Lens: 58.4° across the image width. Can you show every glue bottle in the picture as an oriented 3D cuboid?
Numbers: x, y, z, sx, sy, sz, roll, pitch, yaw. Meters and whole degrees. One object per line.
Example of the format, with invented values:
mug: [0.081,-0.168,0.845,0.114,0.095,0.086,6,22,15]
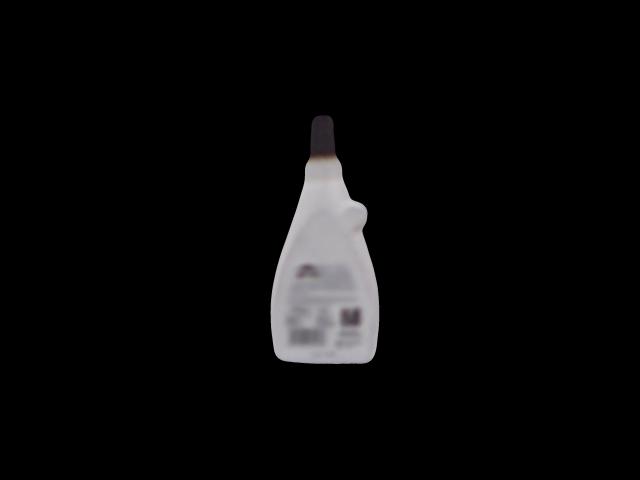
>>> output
glue bottle: [0.004,0.001,0.400,0.078,0.173,0.037,1,15,4]
